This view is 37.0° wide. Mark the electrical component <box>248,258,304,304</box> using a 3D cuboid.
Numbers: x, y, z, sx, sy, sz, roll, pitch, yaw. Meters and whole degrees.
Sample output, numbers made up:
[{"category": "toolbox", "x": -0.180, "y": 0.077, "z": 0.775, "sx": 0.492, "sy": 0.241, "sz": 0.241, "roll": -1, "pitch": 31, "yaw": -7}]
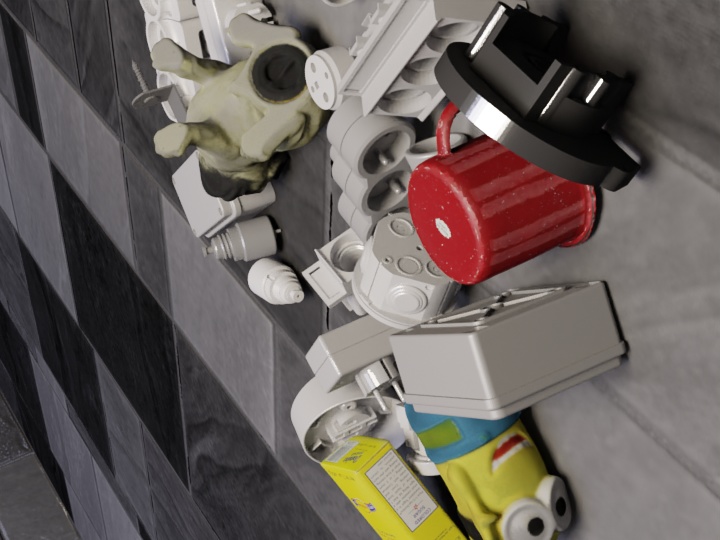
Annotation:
[{"category": "electrical component", "x": -0.080, "y": 0.015, "z": 1.066, "sx": 0.078, "sy": 0.040, "sz": 0.040, "roll": 27, "pitch": 133, "yaw": 54}]

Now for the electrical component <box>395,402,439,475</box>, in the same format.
[{"category": "electrical component", "x": 0.060, "y": 0.137, "z": 0.890, "sx": 0.066, "sy": 0.048, "sz": 0.055, "roll": 5, "pitch": 106, "yaw": 61}]

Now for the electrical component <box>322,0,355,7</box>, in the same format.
[{"category": "electrical component", "x": -0.022, "y": -0.220, "z": 0.783, "sx": 0.046, "sy": 0.040, "sz": 0.040, "roll": 55, "pitch": 151, "yaw": 38}]

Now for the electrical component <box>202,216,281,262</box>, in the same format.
[{"category": "electrical component", "x": -0.118, "y": -0.028, "z": 1.073, "sx": 0.040, "sy": 0.078, "sz": 0.040, "roll": 165, "pitch": 90, "yaw": -77}]

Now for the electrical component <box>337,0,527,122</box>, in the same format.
[{"category": "electrical component", "x": 0.041, "y": -0.151, "z": 0.685, "sx": 0.121, "sy": 0.079, "sz": 0.063, "roll": 136, "pitch": 132, "yaw": -62}]

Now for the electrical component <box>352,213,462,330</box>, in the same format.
[{"category": "electrical component", "x": 0.037, "y": 0.001, "z": 0.792, "sx": 0.080, "sy": 0.080, "sz": 0.051, "roll": 52, "pitch": 144, "yaw": 30}]

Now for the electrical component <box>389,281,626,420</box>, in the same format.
[{"category": "electrical component", "x": 0.092, "y": 0.050, "z": 0.691, "sx": 0.109, "sy": 0.109, "sz": 0.056, "roll": -9, "pitch": 99, "yaw": 63}]

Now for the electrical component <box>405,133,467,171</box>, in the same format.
[{"category": "electrical component", "x": 0.061, "y": -0.057, "z": 0.748, "sx": 0.044, "sy": 0.044, "sz": 0.065, "roll": 18, "pitch": 129, "yaw": 58}]

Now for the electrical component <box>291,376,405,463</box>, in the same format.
[{"category": "electrical component", "x": -0.009, "y": 0.132, "z": 0.963, "sx": 0.064, "sy": 0.099, "sz": 0.099, "roll": 53, "pitch": 151, "yaw": 41}]

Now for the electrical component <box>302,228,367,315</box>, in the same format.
[{"category": "electrical component", "x": 0.000, "y": 0.000, "z": 0.874, "sx": 0.042, "sy": 0.081, "sz": 0.063, "roll": 50, "pitch": 171, "yaw": 32}]

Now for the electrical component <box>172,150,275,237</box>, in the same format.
[{"category": "electrical component", "x": -0.140, "y": -0.084, "z": 1.088, "sx": 0.113, "sy": 0.057, "sz": 0.078, "roll": -25, "pitch": 87, "yaw": 64}]

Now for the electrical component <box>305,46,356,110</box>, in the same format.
[{"category": "electrical component", "x": -0.006, "y": -0.145, "z": 0.791, "sx": 0.045, "sy": 0.055, "sz": 0.045, "roll": 42, "pitch": 144, "yaw": 42}]

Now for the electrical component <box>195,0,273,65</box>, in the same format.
[{"category": "electrical component", "x": -0.099, "y": -0.210, "z": 0.926, "sx": 0.077, "sy": 0.047, "sz": 0.065, "roll": 12, "pitch": 120, "yaw": 59}]

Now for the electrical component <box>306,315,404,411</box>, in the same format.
[{"category": "electrical component", "x": 0.012, "y": 0.080, "z": 0.894, "sx": 0.075, "sy": 0.083, "sz": 0.047, "roll": 60, "pitch": 153, "yaw": 15}]

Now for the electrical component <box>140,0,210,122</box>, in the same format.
[{"category": "electrical component", "x": -0.164, "y": -0.221, "z": 1.023, "sx": 0.089, "sy": 0.062, "sz": 0.150, "roll": 30, "pitch": 135, "yaw": 52}]

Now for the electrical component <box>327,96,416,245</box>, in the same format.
[{"category": "electrical component", "x": 0.002, "y": -0.082, "z": 0.801, "sx": 0.073, "sy": 0.052, "sz": 0.138, "roll": 52, "pitch": 164, "yaw": 30}]
